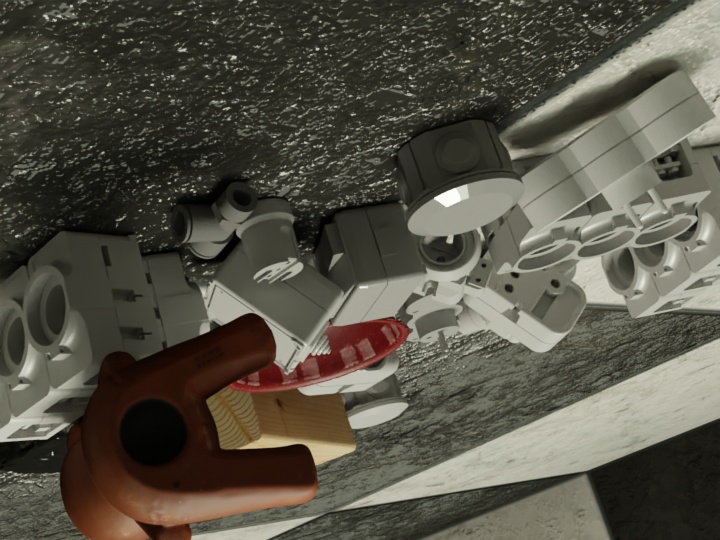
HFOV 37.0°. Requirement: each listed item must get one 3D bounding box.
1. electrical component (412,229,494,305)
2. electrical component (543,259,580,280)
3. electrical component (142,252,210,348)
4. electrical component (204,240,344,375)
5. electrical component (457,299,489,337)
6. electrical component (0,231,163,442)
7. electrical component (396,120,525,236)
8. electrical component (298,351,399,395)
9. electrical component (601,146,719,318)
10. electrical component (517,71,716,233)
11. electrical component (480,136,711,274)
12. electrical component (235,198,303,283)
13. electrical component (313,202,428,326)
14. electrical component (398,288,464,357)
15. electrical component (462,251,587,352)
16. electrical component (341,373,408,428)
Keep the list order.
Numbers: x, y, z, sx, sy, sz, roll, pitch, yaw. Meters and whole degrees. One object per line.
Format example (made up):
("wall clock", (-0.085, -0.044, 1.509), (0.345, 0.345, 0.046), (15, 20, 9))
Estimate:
("electrical component", (0.062, -0.012, 0.817), (0.078, 0.058, 0.057), (20, 161, 9))
("electrical component", (0.171, -0.002, 0.970), (0.043, 0.043, 0.081), (-12, 160, -15))
("electrical component", (-0.139, 0.038, 0.742), (0.056, 0.089, 0.050), (-8, 159, -26))
("electrical component", (-0.056, 0.024, 0.761), (0.061, 0.096, 0.061), (-54, 178, -28))
("electrical component", (0.111, 0.042, 1.048), (0.040, 0.040, 0.046), (1, 160, -42))
("electrical component", (-0.205, 0.047, 0.710), (0.062, 0.089, 0.150), (4, 151, -47))
("electrical component", (0.064, -0.059, 0.710), (0.080, 0.051, 0.080), (-15, 161, -6))
("electrical component", (-0.013, 0.082, 1.025), (0.095, 0.053, 0.059), (1, 154, -42))
("electrical component", (0.268, -0.029, 0.906), (0.062, 0.089, 0.150), (-10, 159, -21))
("electrical component", (0.176, -0.063, 0.719), (0.138, 0.073, 0.052), (-34, 175, 18))
("electrical component", (0.177, -0.047, 0.822), (0.150, 0.061, 0.089), (-12, 160, -16))
("electrical component", (-0.060, -0.019, 0.719), (0.040, 0.046, 0.040), (-15, 161, -6))
("electrical component", (0.000, 0.000, 0.799), (0.061, 0.061, 0.096), (-10, 159, -20))
("electrical component", (0.065, 0.040, 0.948), (0.052, 0.073, 0.138), (-16, 161, -3))
("electrical component", (0.140, 0.025, 0.936), (0.053, 0.095, 0.059), (-53, 176, -26))
("electrical component", (0.011, 0.146, 1.227), (0.080, 0.051, 0.080), (-16, 161, -6))
